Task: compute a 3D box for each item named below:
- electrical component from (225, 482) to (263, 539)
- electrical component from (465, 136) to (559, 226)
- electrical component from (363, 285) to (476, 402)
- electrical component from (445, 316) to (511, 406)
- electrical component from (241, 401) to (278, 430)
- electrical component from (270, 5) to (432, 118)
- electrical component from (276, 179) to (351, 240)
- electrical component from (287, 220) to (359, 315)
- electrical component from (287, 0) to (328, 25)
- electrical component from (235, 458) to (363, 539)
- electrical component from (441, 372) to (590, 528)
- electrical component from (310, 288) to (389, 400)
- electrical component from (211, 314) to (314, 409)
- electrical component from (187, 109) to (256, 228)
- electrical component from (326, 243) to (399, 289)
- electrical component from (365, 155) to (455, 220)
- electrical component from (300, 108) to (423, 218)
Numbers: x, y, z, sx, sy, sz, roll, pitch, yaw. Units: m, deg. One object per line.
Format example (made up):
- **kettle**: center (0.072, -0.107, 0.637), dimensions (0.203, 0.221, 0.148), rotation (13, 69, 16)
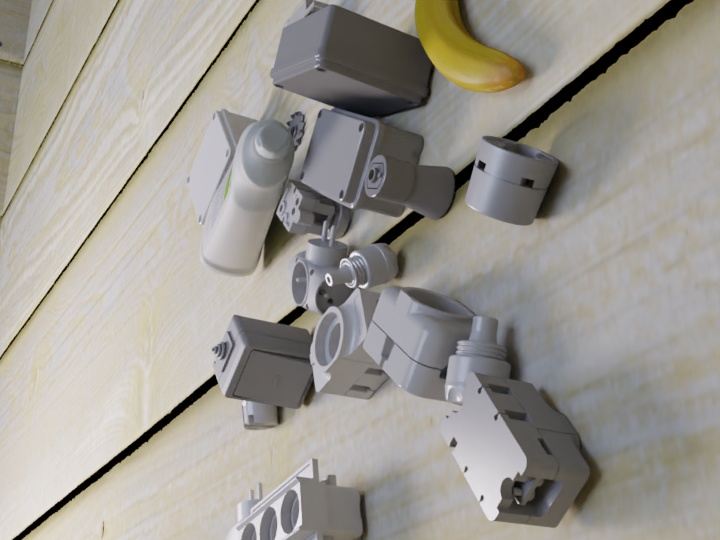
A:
- **electrical component**: center (-0.096, 0.239, 1.004), dimensions (0.077, 0.044, 0.079), rotation (-46, 40, 46)
- **electrical component**: center (0.103, -0.061, 0.741), dimensions (0.055, 0.055, 0.047), rotation (47, 124, 58)
- **electrical component**: center (0.048, 0.050, 0.799), dimensions (0.095, 0.054, 0.059), rotation (42, 116, 60)
- **electrical component**: center (0.082, 0.063, 0.738), dimensions (0.043, 0.043, 0.062), rotation (-11, 67, 61)
- **electrical component**: center (-0.100, 0.132, 1.066), dimensions (0.040, 0.040, 0.046), rotation (-36, 54, 53)
- **electrical component**: center (-0.007, -0.181, 0.946), dimensions (0.109, 0.109, 0.056), rotation (0, 76, 63)
- **electrical component**: center (-0.042, -0.055, 1.016), dimensions (0.048, 0.055, 0.066), rotation (-67, 28, 18)
- **electrical component**: center (-0.033, -0.005, 0.981), dimensions (0.077, 0.044, 0.079), rotation (-143, 58, -61)
- **electrical component**: center (-0.048, -0.241, 1.125), dimensions (0.081, 0.042, 0.063), rotation (-35, 52, 54)
- **electrical component**: center (-0.051, 0.220, 0.906), dimensions (0.121, 0.063, 0.078), rotation (-46, 40, 46)
- **electrical component**: center (0.098, 0.112, 0.671), dimensions (0.050, 0.056, 0.089), rotation (-64, 29, 24)
- **electrical component**: center (-0.002, 0.062, 0.888), dimensions (0.089, 0.056, 0.050), rotation (-51, 37, 41)
- **electrical component**: center (-0.092, 0.087, 1.005), dimensions (0.061, 0.096, 0.061), rotation (-66, 29, 21)
- **electrical component**: center (-0.152, -0.113, 1.253), dimensions (0.108, 0.056, 0.108), rotation (-63, 30, 26)
- **electrical component**: center (0.000, 0.000, 0.899), dimensions (0.035, 0.061, 0.035), rotation (38, 136, 47)
- **electrical component**: center (0.037, -0.068, 0.857), dimensions (0.044, 0.065, 0.044), rotation (-35, 48, 53)
- **electrical component**: center (-0.001, -0.097, 0.954), dimensions (0.113, 0.057, 0.078), rotation (31, 107, 62)
